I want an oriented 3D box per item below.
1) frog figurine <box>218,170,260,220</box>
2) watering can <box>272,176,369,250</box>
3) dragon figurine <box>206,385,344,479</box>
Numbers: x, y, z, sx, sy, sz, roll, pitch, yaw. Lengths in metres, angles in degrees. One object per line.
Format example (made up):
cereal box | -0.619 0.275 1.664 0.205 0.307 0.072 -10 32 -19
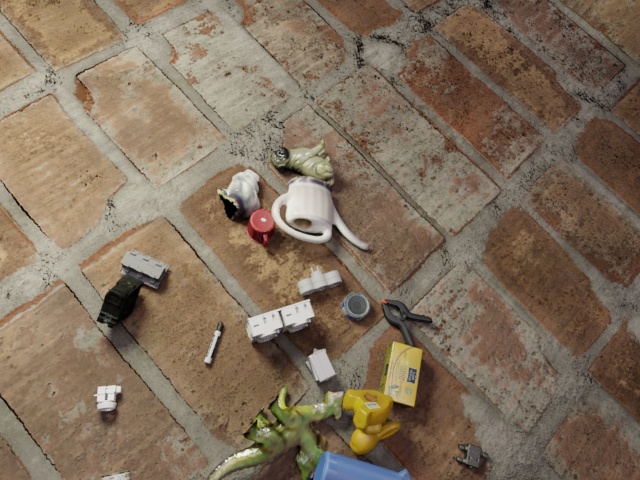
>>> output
frog figurine | -0.235 -0.152 1.646 0.162 0.122 0.135 -45 115 -33
watering can | 0.005 -0.084 1.674 0.346 0.102 0.229 14 59 -24
dragon figurine | -0.086 0.552 1.376 0.243 0.120 0.416 43 66 -1
